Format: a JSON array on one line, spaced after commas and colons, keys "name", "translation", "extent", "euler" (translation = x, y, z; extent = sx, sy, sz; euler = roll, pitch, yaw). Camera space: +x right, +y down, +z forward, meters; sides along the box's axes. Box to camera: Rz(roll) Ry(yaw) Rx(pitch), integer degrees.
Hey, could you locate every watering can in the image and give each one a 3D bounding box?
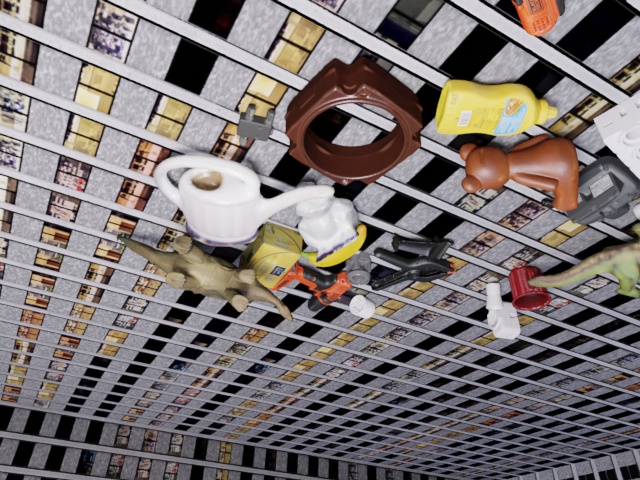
[{"name": "watering can", "translation": [-0.153, -0.070, 1.017], "extent": [0.348, 0.106, 0.219], "euler": [11, 144, 1]}]

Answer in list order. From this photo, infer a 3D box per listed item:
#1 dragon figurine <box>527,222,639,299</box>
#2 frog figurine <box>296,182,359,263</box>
[{"name": "dragon figurine", "translation": [0.674, 0.019, 1.105], "extent": [0.410, 0.125, 0.237], "euler": [-8, 140, 3]}, {"name": "frog figurine", "translation": [0.003, -0.054, 1.074], "extent": [0.135, 0.125, 0.159], "euler": [-27, 99, 44]}]
